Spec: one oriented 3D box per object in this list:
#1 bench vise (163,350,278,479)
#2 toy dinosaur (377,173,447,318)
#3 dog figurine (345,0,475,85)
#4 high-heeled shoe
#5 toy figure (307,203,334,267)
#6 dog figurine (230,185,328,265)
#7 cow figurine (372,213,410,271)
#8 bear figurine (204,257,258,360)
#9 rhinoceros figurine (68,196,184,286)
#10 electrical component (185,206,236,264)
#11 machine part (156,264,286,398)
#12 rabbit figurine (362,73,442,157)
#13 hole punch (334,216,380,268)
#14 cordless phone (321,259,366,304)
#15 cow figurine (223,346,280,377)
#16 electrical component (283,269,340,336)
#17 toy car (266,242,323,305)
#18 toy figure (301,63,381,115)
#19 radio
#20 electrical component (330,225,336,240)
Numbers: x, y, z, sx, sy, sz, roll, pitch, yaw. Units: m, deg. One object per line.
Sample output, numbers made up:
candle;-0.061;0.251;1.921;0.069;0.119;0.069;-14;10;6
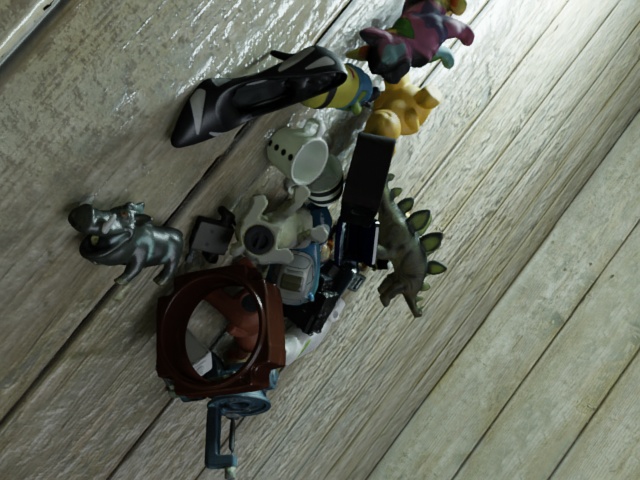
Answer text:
bench vise;-0.188;0.322;1.009;0.224;0.241;0.128;-4;146;-1
toy dinosaur;0.191;0.005;1.294;0.199;0.105;0.470;-22;117;4
dog figurine;0.150;-0.367;0.939;0.219;0.191;0.108;-11;172;-21
high-heeled shoe;-0.080;-0.187;0.748;0.249;0.145;0.086;-48;149;-15
toy figure;-0.004;-0.004;1.114;0.058;0.064;0.154;-69;158;-56
dog figurine;-0.082;-0.013;0.950;0.172;0.121;0.190;-13;178;-12
cow figurine;0.177;0.002;1.390;0.098;0.068;0.167;-17;130;-41
bear figurine;-0.147;0.142;1.048;0.120;0.132;0.195;-39;165;-23
rhinoceros figurine;-0.264;0.002;0.749;0.112;0.073;0.190;-56;150;5
electrical component;-0.178;-0.007;0.898;0.078;0.045;0.102;9;113;-27
machine part;-0.164;0.149;0.879;0.087;0.202;0.201;51;32;-68
rabbit figurine;0.131;-0.232;1.038;0.162;0.122;0.173;-53;180;45
hole punch;0.068;-0.001;1.187;0.092;0.116;0.142;0;99;-13
cordless phone;0.046;0.123;1.310;0.146;0.089;0.184;-56;155;2
cow figurine;-0.150;0.279;1.184;0.127;0.086;0.194;-46;147;-3
electrical component;-0.026;0.124;1.171;0.058;0.115;0.134;-7;124;-58
toy car;-0.050;0.069;1.063;0.103;0.109;0.161;-85;-170;-65
toy figure;0.030;-0.256;0.904;0.180;0.082;0.089;-5;122;-56
radio;0.086;-0.105;1.028;0.229;0.073;0.131;79;25;-80
electrical component;0.001;0.006;1.183;0.063;0.021;0.094;10;111;-58
